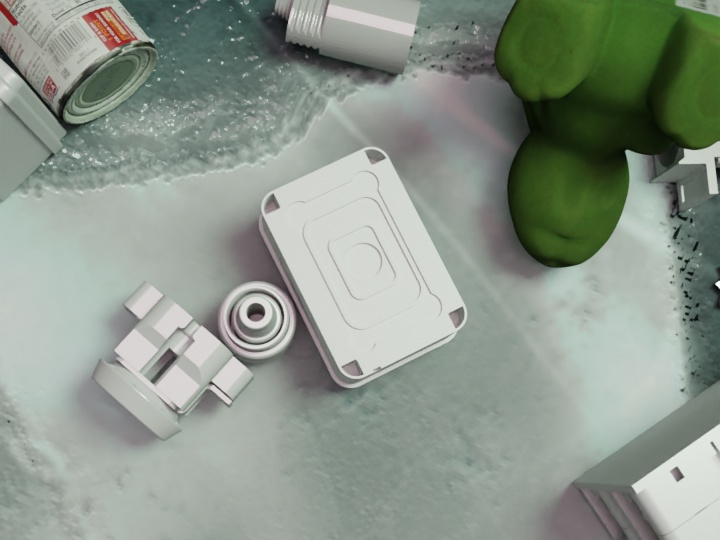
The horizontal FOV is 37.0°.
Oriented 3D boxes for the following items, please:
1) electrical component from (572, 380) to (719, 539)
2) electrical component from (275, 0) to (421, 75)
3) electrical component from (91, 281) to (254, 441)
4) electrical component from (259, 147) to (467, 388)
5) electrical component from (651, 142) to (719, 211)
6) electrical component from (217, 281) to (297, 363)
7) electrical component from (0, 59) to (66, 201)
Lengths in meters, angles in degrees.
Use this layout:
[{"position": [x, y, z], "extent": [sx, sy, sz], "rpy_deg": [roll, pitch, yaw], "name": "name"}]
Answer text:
[{"position": [0.218, 0.087, 0.569], "extent": [0.186, 0.105, 0.060], "rpy_deg": [-32, 84, -9], "name": "electrical component"}, {"position": [-0.009, -0.144, 0.624], "extent": [0.081, 0.043, 0.043], "rpy_deg": [14, 79, -2], "name": "electrical component"}, {"position": [-0.105, 0.053, 0.575], "extent": [0.078, 0.058, 0.057], "rpy_deg": [40, 77, 4], "name": "electrical component"}, {"position": [0.000, 0.000, 0.592], "extent": [0.078, 0.057, 0.113], "rpy_deg": [-26, 83, -8], "name": "electrical component"}, {"position": [0.206, -0.079, 0.630], "extent": [0.064, 0.042, 0.081], "rpy_deg": [-2, 81, -8], "name": "electrical component"}, {"position": [-0.056, 0.027, 0.580], "extent": [0.043, 0.062, 0.043], "rpy_deg": [1, 80, -4], "name": "electrical component"}, {"position": [-0.221, -0.099, 0.568], "extent": [0.109, 0.108, 0.056], "rpy_deg": [43, 82, 4], "name": "electrical component"}]
